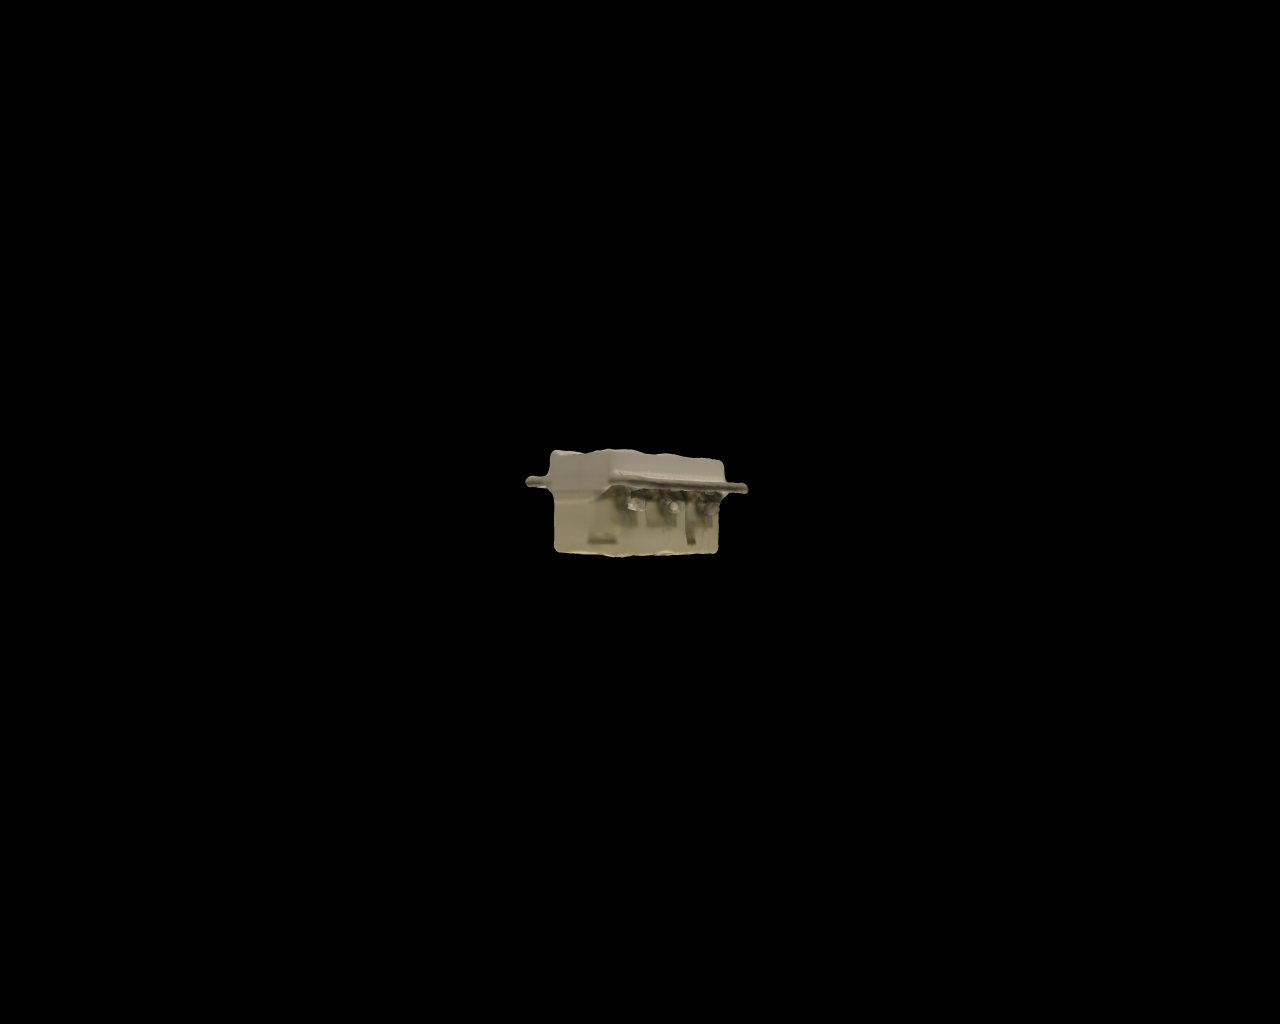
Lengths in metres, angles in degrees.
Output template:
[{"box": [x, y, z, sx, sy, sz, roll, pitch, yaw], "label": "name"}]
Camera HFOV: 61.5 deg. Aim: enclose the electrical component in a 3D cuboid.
[{"box": [0.001, -0.003, 0.650, 0.079, 0.063, 0.121, -2, -3, 36], "label": "electrical component"}]
